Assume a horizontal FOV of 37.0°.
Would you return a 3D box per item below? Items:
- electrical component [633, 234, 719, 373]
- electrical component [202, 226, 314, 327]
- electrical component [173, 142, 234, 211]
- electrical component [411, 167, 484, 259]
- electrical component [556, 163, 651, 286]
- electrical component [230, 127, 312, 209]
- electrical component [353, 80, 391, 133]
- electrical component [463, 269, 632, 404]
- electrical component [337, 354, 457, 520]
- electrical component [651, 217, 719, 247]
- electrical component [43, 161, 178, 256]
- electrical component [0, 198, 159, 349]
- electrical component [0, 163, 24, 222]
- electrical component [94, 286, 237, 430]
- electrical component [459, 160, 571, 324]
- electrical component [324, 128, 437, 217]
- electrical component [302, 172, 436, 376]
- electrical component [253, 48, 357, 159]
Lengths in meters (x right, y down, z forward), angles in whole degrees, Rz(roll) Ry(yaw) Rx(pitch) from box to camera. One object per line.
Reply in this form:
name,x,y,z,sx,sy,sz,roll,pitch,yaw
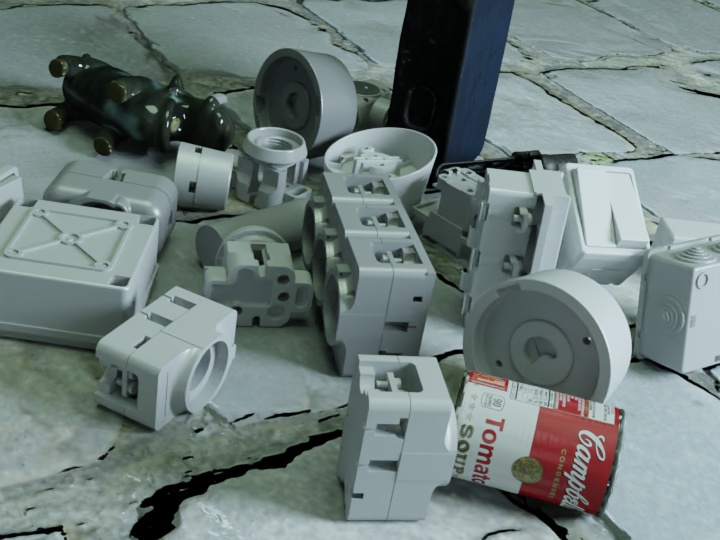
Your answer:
electrical component,0.261,0.026,0.820,0.100,0.099,0.048,-10,21,-31
electrical component,-0.078,0.003,0.798,0.078,0.058,0.057,2,33,-13
electrical component,-0.136,-0.079,0.926,0.047,0.055,0.055,9,30,-8
electrical component,0.089,-0.051,0.934,0.042,0.063,0.081,-20,42,-39
electrical component,0.183,-0.043,0.842,0.062,0.061,0.096,3,64,-16
electrical component,-0.078,-0.091,0.960,0.078,0.057,0.058,25,33,25
electrical component,0.014,-0.164,1.125,0.079,0.044,0.077,23,32,20
electrical component,0.132,0.051,0.733,0.108,0.108,0.060,27,28,27
electrical component,0.023,0.099,0.630,0.056,0.089,0.050,3,31,-12
electrical component,0.304,-0.004,0.932,0.083,0.047,0.075,6,30,-7
electrical component,-0.198,-0.045,0.847,0.095,0.053,0.059,10,30,0
electrical component,-0.206,0.001,0.764,0.109,0.056,0.108,8,30,-2
electrical component,-0.289,-0.042,0.801,0.061,0.061,0.096,10,29,16
electrical component,-0.121,0.057,0.699,0.056,0.050,0.089,21,32,18
electrical component,0.115,-0.014,0.819,0.063,0.121,0.078,6,30,-1
electrical component,0.016,-0.088,0.974,0.099,0.064,0.099,7,30,-4
electrical component,0.000,0.000,0.794,0.062,0.089,0.150,1,31,-14
electrical component,-0.048,-0.159,1.041,0.060,0.108,0.108,-9,34,-40
